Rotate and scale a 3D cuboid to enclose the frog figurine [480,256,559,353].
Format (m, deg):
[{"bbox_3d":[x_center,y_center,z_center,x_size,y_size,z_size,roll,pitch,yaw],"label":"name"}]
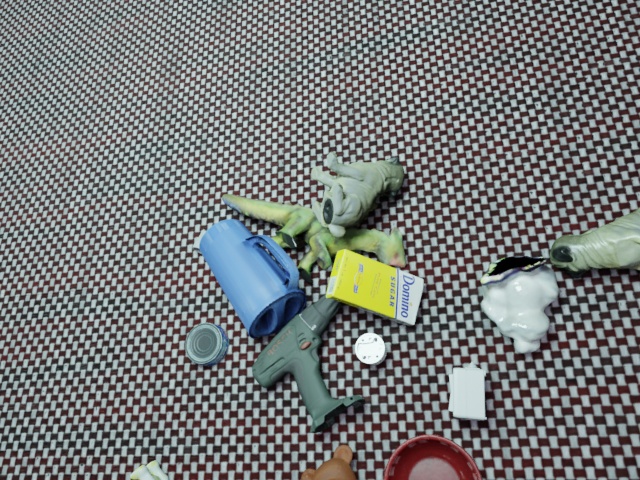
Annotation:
[{"bbox_3d":[0.364,0.113,0.925,0.137,0.123,0.158,-23,100,-3],"label":"frog figurine"}]

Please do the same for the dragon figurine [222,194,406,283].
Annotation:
[{"bbox_3d":[0.003,-0.055,1.095,0.414,0.119,0.246,38,65,23],"label":"dragon figurine"}]
